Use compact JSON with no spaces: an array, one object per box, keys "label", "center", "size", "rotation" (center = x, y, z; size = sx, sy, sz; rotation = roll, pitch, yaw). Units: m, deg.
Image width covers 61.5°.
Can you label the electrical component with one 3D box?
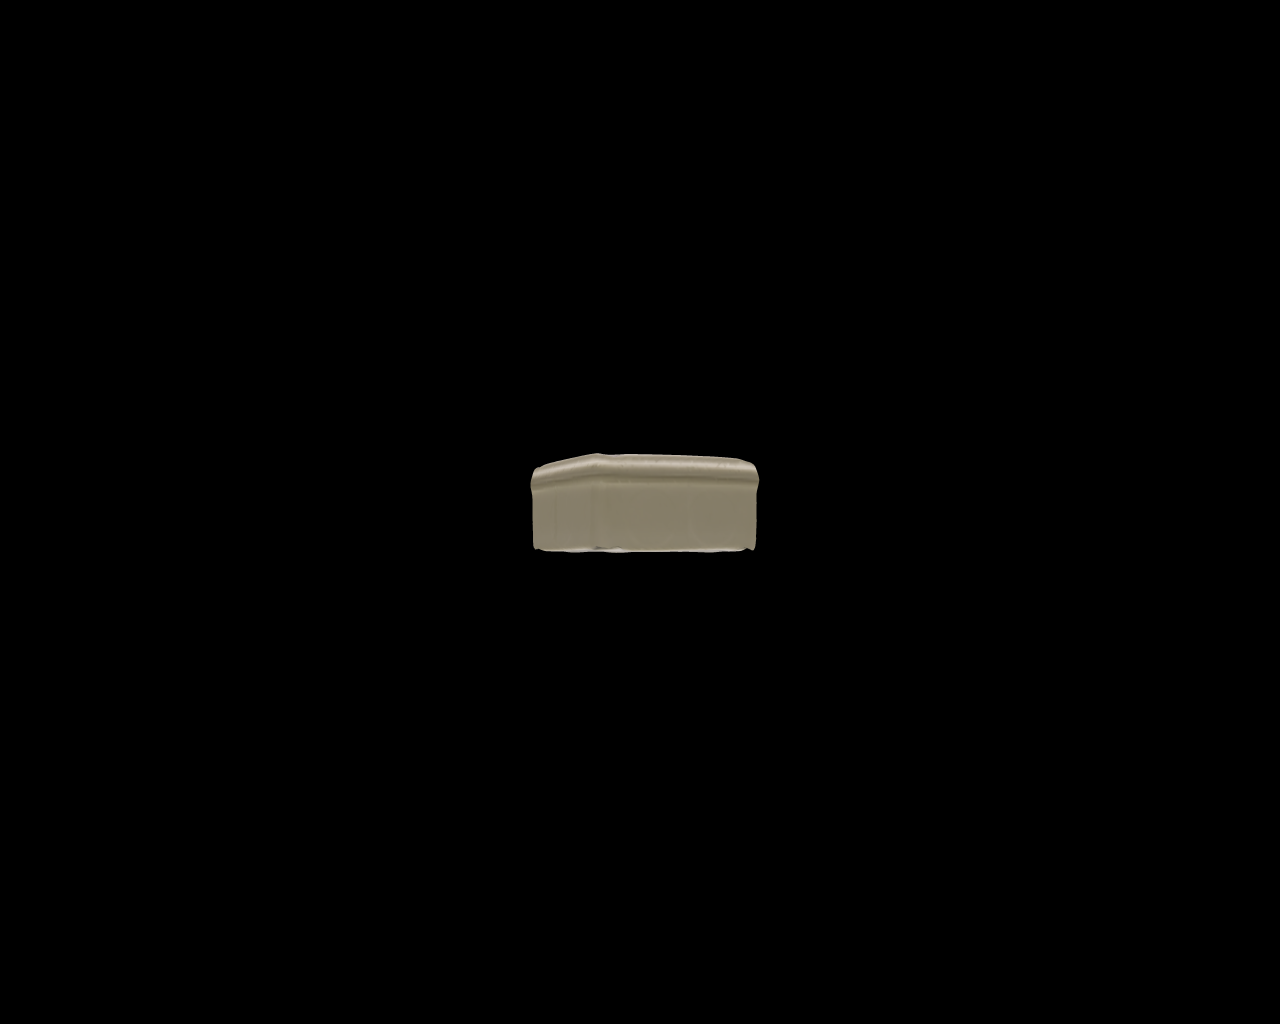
[{"label":"electrical component","center":[0.001,-0.003,0.650],"size":[0.109,0.056,0.108],"rotation":[1,-2,-28]}]
